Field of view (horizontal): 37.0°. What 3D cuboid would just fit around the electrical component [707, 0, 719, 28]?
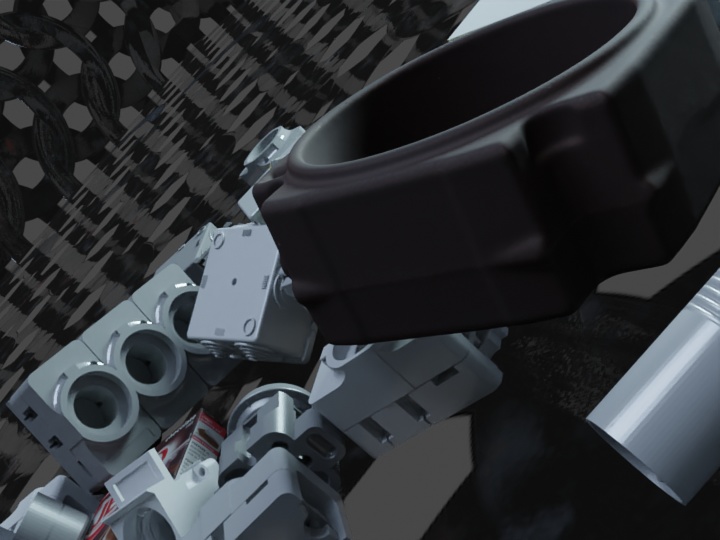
[{"bbox_3d":[0.175,-0.160,0.628,0.058,0.057,0.078,-36,21,29],"label":"electrical component"}]

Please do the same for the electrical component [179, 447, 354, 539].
[{"bbox_3d":[-0.052,0.138,0.527,0.089,0.050,0.055,-45,19,6],"label":"electrical component"}]

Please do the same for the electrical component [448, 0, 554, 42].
[{"bbox_3d":[0.141,-0.180,0.737,0.089,0.062,0.150,-52,19,-14],"label":"electrical component"}]

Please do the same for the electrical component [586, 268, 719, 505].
[{"bbox_3d":[0.120,0.035,0.367,0.081,0.043,0.043,-48,18,-2],"label":"electrical component"}]

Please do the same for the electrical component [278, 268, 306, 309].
[{"bbox_3d":[0.000,0.000,0.678,0.061,0.062,0.096,-55,20,-23],"label":"electrical component"}]

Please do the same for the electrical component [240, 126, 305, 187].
[{"bbox_3d":[-0.078,-0.106,1.080,0.050,0.056,0.089,-55,20,-22],"label":"electrical component"}]

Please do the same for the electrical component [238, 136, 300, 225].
[{"bbox_3d":[-0.059,-0.070,0.976,0.099,0.048,0.100,-47,18,0],"label":"electrical component"}]

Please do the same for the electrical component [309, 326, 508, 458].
[{"bbox_3d":[0.021,0.045,0.546,0.089,0.056,0.050,-35,22,32],"label":"electrical component"}]

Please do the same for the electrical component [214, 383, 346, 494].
[{"bbox_3d":[-0.044,0.098,0.582,0.078,0.058,0.057,-43,22,15],"label":"electrical component"}]

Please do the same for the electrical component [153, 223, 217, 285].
[{"bbox_3d":[-0.163,0.010,1.041,0.100,0.048,0.099,-39,19,21],"label":"electrical component"}]

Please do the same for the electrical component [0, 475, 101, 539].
[{"bbox_3d":[-0.239,0.202,0.809,0.089,0.050,0.055,-40,20,21],"label":"electrical component"}]

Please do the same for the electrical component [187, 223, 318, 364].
[{"bbox_3d":[-0.070,0.015,0.750,0.100,0.048,0.099,-1,71,48],"label":"electrical component"}]

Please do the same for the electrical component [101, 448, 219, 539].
[{"bbox_3d":[-0.100,0.139,0.598,0.042,0.081,0.064,-36,-7,28],"label":"electrical component"}]

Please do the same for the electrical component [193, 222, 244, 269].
[{"bbox_3d":[-0.088,0.000,0.872,0.078,0.063,0.121,-51,18,-10],"label":"electrical component"}]

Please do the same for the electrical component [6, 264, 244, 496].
[{"bbox_3d":[-0.162,0.075,0.777,0.150,0.089,0.062,-44,4,-40],"label":"electrical component"}]

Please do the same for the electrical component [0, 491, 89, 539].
[{"bbox_3d":[-0.242,0.196,0.731,0.138,0.074,0.052,-55,11,39],"label":"electrical component"}]
